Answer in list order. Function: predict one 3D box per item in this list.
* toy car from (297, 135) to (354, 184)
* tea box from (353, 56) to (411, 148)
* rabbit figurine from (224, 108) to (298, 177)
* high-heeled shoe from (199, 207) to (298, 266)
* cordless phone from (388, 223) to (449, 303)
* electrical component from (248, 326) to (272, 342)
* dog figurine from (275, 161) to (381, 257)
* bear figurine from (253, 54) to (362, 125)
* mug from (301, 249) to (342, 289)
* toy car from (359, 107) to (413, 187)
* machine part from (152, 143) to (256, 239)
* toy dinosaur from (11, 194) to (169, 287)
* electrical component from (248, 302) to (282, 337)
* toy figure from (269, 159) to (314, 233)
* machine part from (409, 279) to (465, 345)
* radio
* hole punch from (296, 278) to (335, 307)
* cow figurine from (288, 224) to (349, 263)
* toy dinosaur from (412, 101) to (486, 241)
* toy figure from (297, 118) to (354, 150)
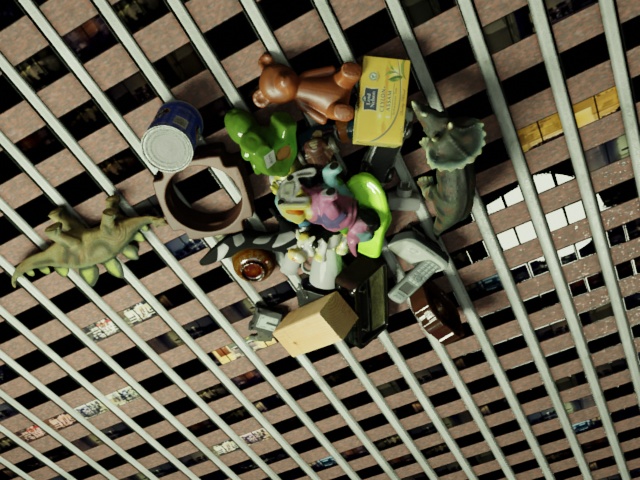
[{"bbox_3d":[0.019,-0.155,1.184,0.089,0.053,0.202,-20,148,9],"label":"toy car"},{"bbox_3d":[0.123,-0.276,1.088,0.098,0.068,0.169,3,95,-4],"label":"tea box"},{"bbox_3d":[-0.126,-0.216,1.133,0.121,0.170,0.159,-44,151,-10],"label":"rabbit figurine"},{"bbox_3d":[-0.154,0.029,1.299,0.249,0.086,0.145,-35,100,-3],"label":"high-heeled shoe"},{"bbox_3d":[0.213,0.066,1.340,0.146,0.089,0.184,33,109,-22],"label":"cordless phone"},{"bbox_3d":[-0.155,0.261,1.513,0.094,0.021,0.063,-1,124,-3],"label":"electrical component"},{"bbox_3d":[0.025,-0.052,1.170,0.192,0.108,0.219,-12,138,19],"label":"dog figurine"},{"bbox_3d":[-0.030,-0.307,1.075,0.196,0.132,0.120,12,93,-15],"label":"bear figurine"},{"bbox_3d":[0.008,0.055,1.354,0.110,0.081,0.107,18,117,23],"label":"mug"},{"bbox_3d":[0.145,-0.204,1.190,0.073,0.056,0.201,10,125,-16],"label":"toy car"},{"bbox_3d":[-0.259,-0.110,1.221,0.201,0.087,0.201,-10,122,4],"label":"machine part"},{"bbox_3d":[-0.570,0.018,1.288,0.472,0.105,0.198,-12,127,11],"label":"toy dinosaur"},{"bbox_3d":[-0.128,0.220,1.459,0.119,0.048,0.074,14,102,-13],"label":"electrical component"},{"bbox_3d":[-0.055,-0.105,1.236,0.089,0.082,0.180,-24,118,1],"label":"toy figure"},{"bbox_3d":[0.301,0.186,1.393,0.056,0.179,0.179,-39,117,23],"label":"machine part"},{"bbox_3d":[0.111,0.160,1.385,0.073,0.131,0.229,23,134,38],"label":"radio"},{"bbox_3d":[0.005,0.154,1.420,0.116,0.092,0.142,11,132,26],"label":"hole punch"},{"bbox_3d":[-0.002,-0.003,1.233,0.167,0.068,0.098,-17,121,-46],"label":"cow figurine"},{"bbox_3d":[0.285,-0.122,1.168,0.131,0.192,0.404,-9,123,7],"label":"toy dinosaur"},{"bbox_3d":[0.029,-0.230,1.163,0.155,0.064,0.057,-17,106,10],"label":"toy figure"}]
